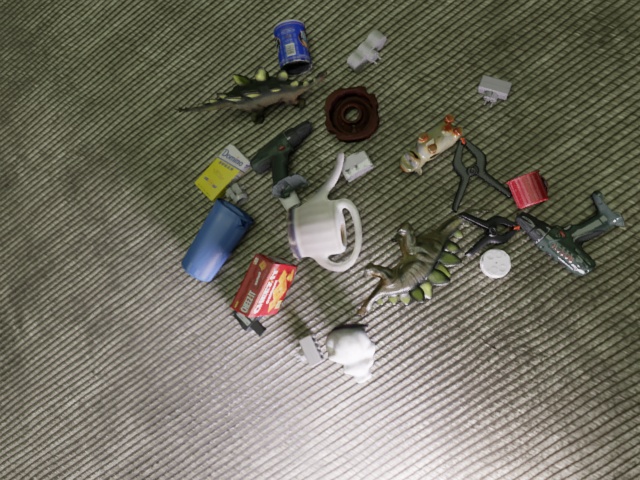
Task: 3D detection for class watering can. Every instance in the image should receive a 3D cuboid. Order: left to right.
[{"bbox_3d":[0.005,-0.076,1.514,0.224,0.104,0.349,-9,86,13],"label":"watering can"}]

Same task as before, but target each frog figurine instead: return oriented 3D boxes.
[{"bbox_3d":[0.088,0.317,1.438,0.137,0.120,0.162,-6,69,-6],"label":"frog figurine"}]
